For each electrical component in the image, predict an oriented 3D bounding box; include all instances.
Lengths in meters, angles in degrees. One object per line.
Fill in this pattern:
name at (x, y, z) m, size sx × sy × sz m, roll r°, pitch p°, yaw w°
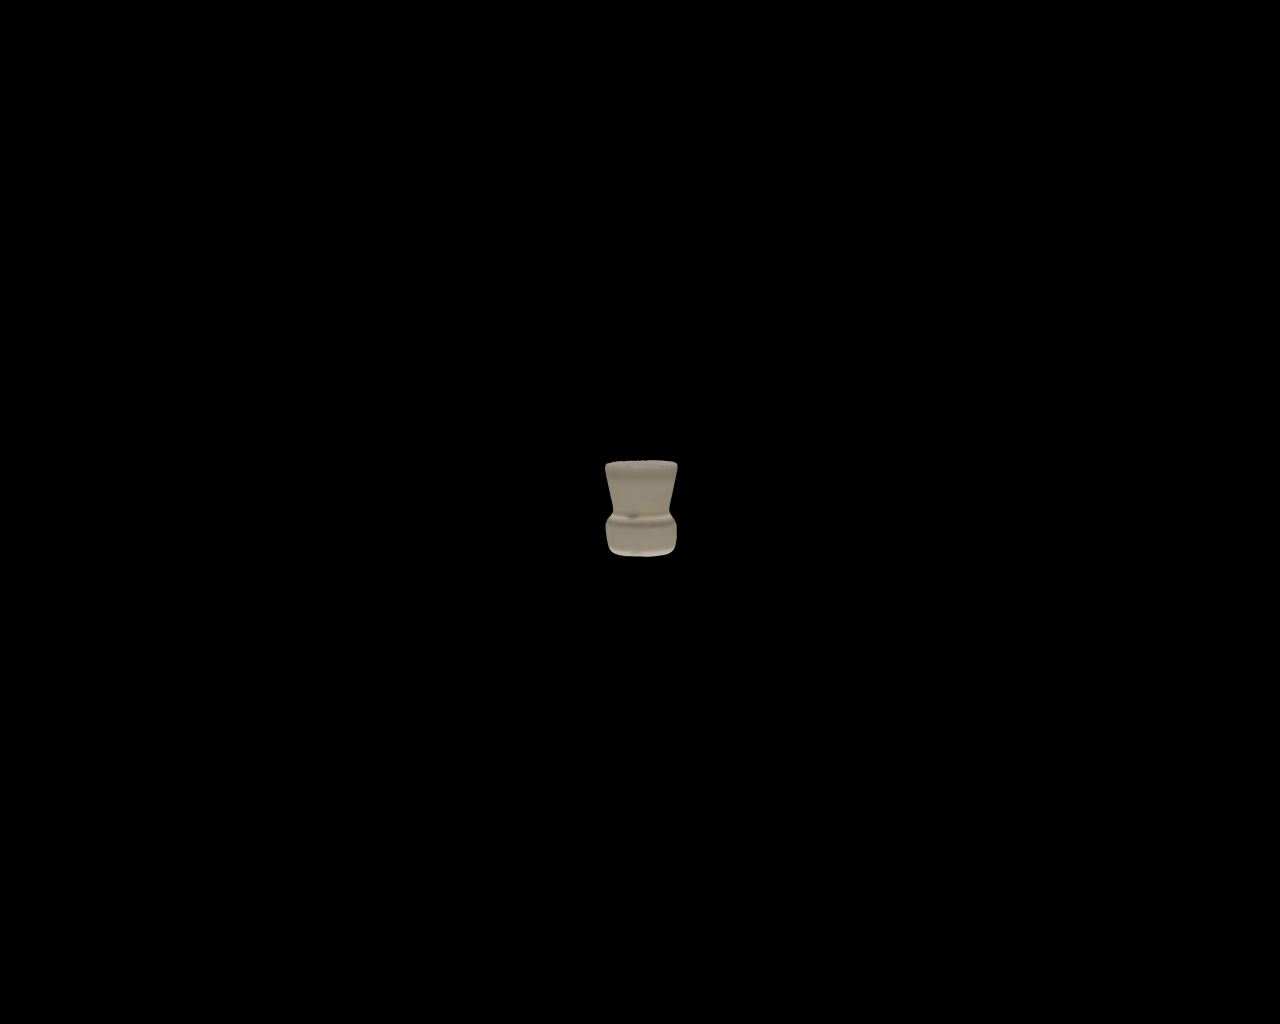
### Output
electrical component at (0.001, -0.003, 0.650) m, size 0.045 × 0.055 × 0.045 m, roll 0°, pitch 7°, yaw 0°
